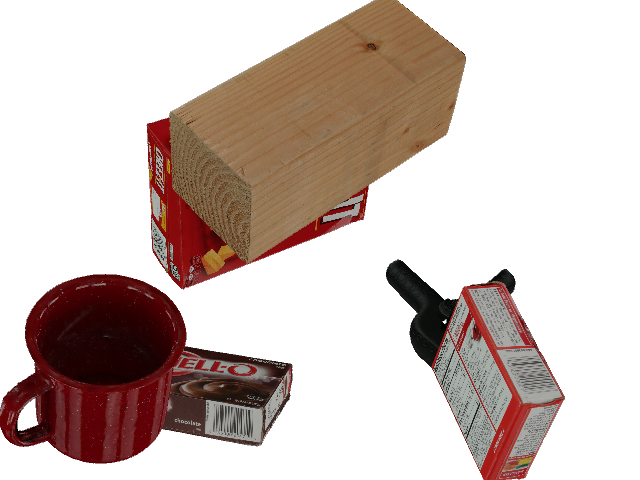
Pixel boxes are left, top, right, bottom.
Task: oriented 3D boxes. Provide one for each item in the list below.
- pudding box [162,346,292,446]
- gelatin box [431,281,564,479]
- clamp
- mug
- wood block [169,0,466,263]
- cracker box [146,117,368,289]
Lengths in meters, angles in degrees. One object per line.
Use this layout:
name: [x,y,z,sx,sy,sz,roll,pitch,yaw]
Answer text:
pudding box: [-0.088,0.124,0.869,0.113,0.039,0.090,10,19,11]
gelatin box: [0.099,0.080,0.607,0.030,0.073,0.089,-4,44,-18]
clamp: [0.128,0.068,0.949,0.120,0.039,0.171,-5,33,-3]
mug: [-0.140,0.086,0.643,0.093,0.082,0.117,38,47,25]
wood block: [-0.001,-0.086,0.787,0.205,0.091,0.090,-33,-27,-26]
cracker box: [-0.053,-0.060,1.006,0.213,0.164,0.072,-21,51,-25]
